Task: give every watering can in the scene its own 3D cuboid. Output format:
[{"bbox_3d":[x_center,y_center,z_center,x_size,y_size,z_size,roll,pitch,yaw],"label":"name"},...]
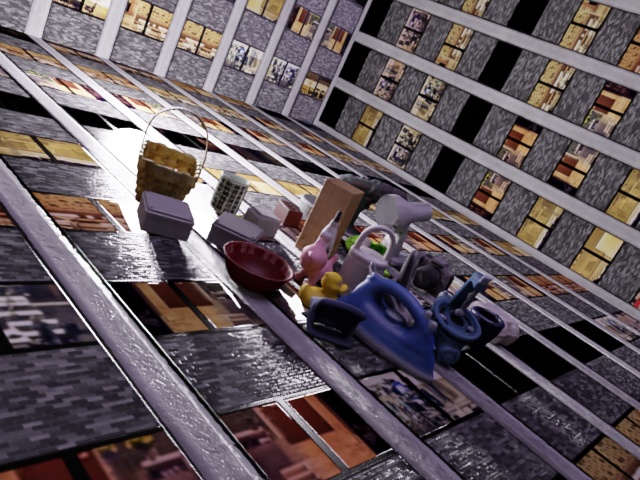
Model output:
[{"bbox_3d":[0.110,0.047,1.381,0.101,0.194,0.172,14,21,-34],"label":"watering can"}]

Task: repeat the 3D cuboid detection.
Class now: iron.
[{"bbox_3d":[0.163,0.165,1.198,0.257,0.141,0.119,36,19,29],"label":"iron"}]

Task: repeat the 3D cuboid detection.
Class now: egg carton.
[{"bbox_3d":[0.475,0.228,1.586,0.107,0.069,0.150,14,21,-34],"label":"egg carton"}]

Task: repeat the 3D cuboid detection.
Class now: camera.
[{"bbox_3d":[0.317,0.092,1.707,0.142,0.101,0.137,34,19,26],"label":"camera"}]

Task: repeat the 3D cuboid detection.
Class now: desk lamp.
[{"bbox_3d":[0.251,-0.032,1.786,0.204,0.213,0.117,12,21,-38],"label":"desk lamp"}]

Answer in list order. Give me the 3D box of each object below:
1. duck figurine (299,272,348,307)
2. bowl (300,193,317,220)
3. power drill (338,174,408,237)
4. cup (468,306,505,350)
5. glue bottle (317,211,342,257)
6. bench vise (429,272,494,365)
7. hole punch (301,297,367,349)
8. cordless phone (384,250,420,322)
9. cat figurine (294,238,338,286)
[{"bbox_3d":[0.011,0.107,1.247,0.105,0.086,0.077,19,18,-21],"label":"duck figurine"},{"bbox_3d":[0.003,-0.078,1.803,0.167,0.074,0.167,24,17,-7],"label":"bowl"},{"bbox_3d":[0.140,-0.107,1.859,0.229,0.208,0.076,27,17,4],"label":"power drill"},{"bbox_3d":[0.410,0.227,1.451,0.091,0.095,0.118,36,20,31],"label":"cup"},{"bbox_3d":[0.013,0.005,1.403,0.037,0.173,0.078,29,17,12],"label":"glue bottle"},{"bbox_3d":[0.305,0.149,1.315,0.122,0.219,0.207,18,19,-25],"label":"bench vise"},{"bbox_3d":[0.028,0.147,1.144,0.109,0.091,0.101,22,17,-13],"label":"hole punch"},{"bbox_3d":[0.205,0.104,1.364,0.094,0.185,0.148,29,17,11],"label":"cordless phone"},{"bbox_3d":[-0.005,0.053,1.331,0.128,0.117,0.067,6,26,-49],"label":"cat figurine"}]
